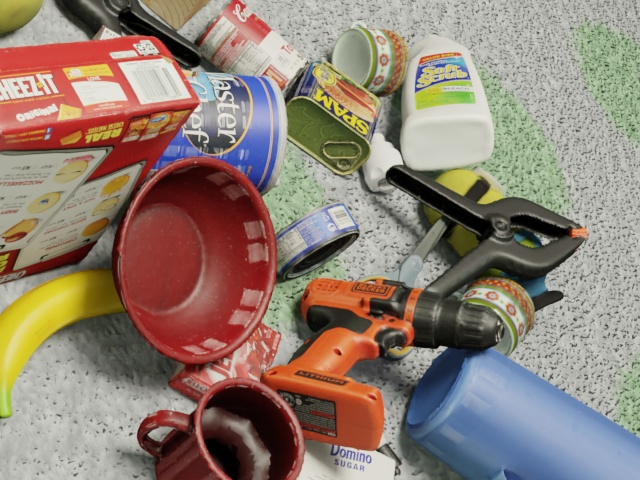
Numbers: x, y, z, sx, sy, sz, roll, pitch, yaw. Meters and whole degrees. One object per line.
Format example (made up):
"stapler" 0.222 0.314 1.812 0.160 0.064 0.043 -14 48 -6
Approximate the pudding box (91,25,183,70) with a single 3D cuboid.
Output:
"pudding box" -0.177 -0.121 0.946 0.090 0.039 0.113 27 61 -20

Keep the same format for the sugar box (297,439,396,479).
"sugar box" 0.005 0.236 0.835 0.093 0.048 0.176 30 40 -18

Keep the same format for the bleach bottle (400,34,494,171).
"bleach bottle" 0.133 -0.171 1.220 0.102 0.068 0.251 -5 34 2

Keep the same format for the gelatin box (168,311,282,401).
"gelatin box" -0.077 0.099 0.884 0.073 0.030 0.089 32 43 -15

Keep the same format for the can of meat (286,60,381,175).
"can of meat" 0.012 -0.131 1.118 0.102 0.058 0.084 35 40 -14

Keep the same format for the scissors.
"scissors" 0.097 0.045 1.051 0.201 0.016 0.096 -32 89 -35

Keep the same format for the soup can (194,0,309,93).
"soup can" -0.070 -0.189 1.085 0.102 0.069 0.068 40 42 -7

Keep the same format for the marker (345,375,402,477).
"marker" 0.035 0.155 0.941 0.020 0.020 0.121 -21 74 -47

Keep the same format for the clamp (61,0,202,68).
"clamp" -0.201 -0.211 1.018 0.171 0.039 0.120 46 38 -2

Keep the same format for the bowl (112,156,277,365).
"bowl" -0.108 0.015 0.841 0.161 0.055 0.162 -1 92 -47

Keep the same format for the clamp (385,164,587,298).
"clamp" 0.168 -0.012 1.074 0.209 0.036 0.164 -4 57 -22

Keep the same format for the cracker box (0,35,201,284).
"cracker box" -0.207 -0.048 0.752 0.163 0.214 0.072 -18 70 -46

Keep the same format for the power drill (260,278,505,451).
"power drill" 0.046 0.097 0.890 0.185 0.057 0.187 6 27 22

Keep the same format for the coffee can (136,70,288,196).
"coffee can" -0.111 -0.090 0.884 0.140 0.103 0.103 1 58 -25

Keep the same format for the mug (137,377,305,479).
"mug" -0.081 0.158 0.795 0.117 0.082 0.093 23 47 -25

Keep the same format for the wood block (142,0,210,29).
"wood block" -0.119 -0.323 1.133 0.090 0.091 0.205 40 42 -7

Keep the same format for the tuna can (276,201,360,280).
"tuna can" -0.006 0.001 0.977 0.085 0.086 0.034 -19 73 -46

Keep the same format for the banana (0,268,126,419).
"banana" -0.192 0.061 0.818 0.197 0.037 0.069 -36 105 -47

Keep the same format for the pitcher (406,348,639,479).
"pitcher" 0.200 0.201 0.962 0.242 0.149 0.145 34 84 -9
